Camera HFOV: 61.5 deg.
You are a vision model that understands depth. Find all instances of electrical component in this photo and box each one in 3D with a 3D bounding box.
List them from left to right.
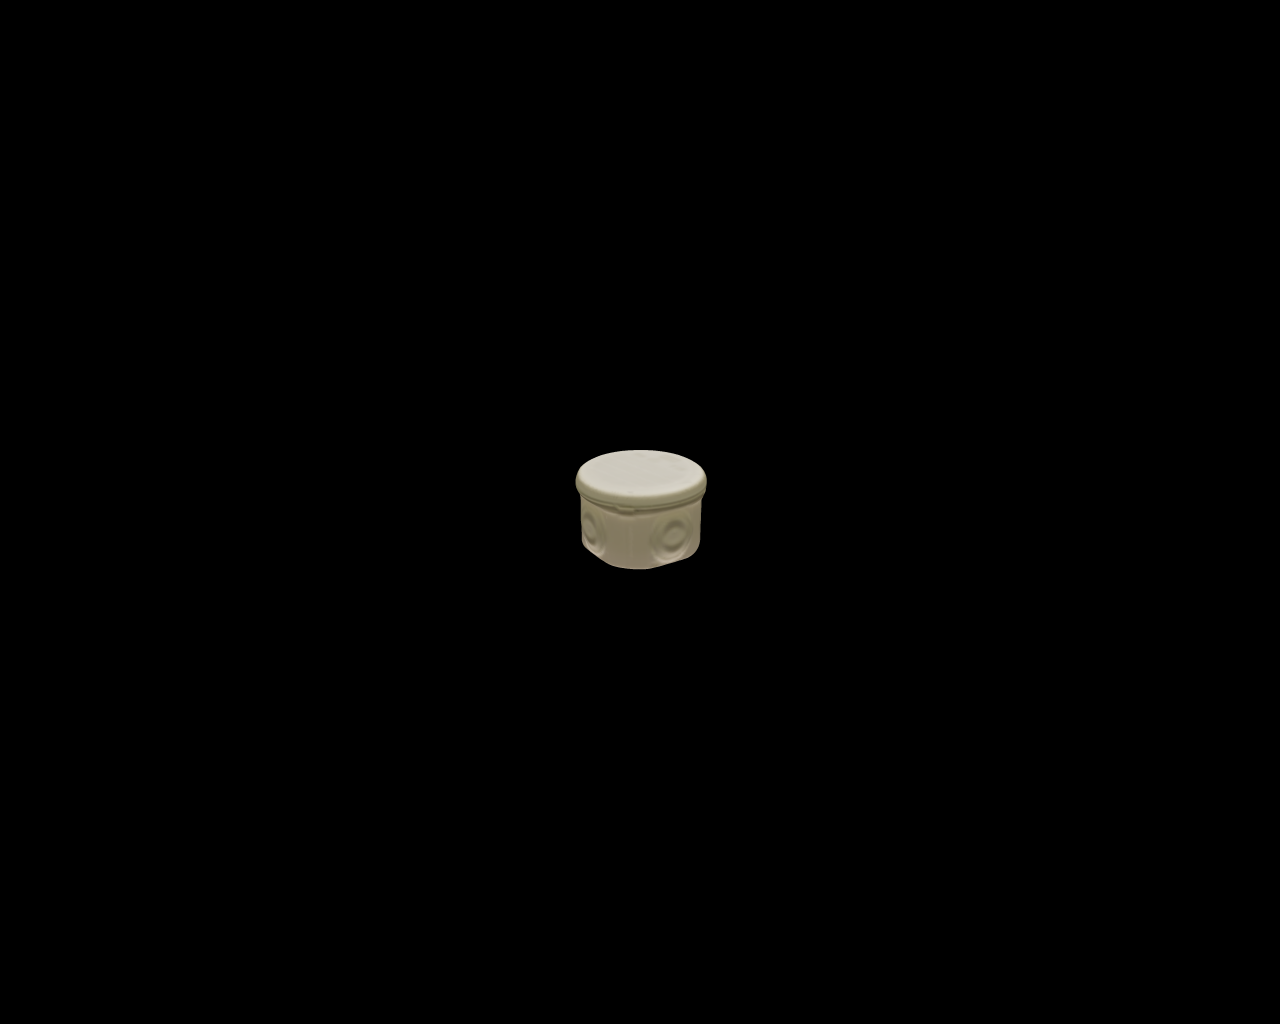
[{"bbox_3d":[0.001,-0.003,0.650,0.080,0.050,0.080,0,24,0],"label":"electrical component"}]
